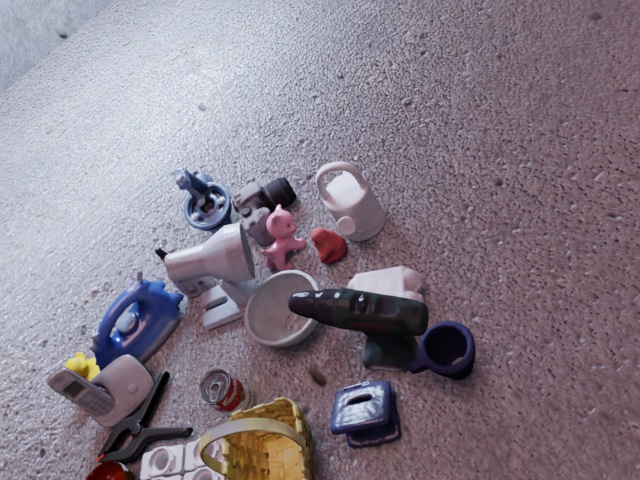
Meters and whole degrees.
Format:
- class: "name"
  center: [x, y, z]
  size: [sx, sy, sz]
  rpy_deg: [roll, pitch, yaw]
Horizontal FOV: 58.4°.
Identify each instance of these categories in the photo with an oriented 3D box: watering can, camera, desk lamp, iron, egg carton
- class: "watering can"
  center: [0.060, -0.084, 1.173]
  size: [0.101, 0.195, 0.172]
  rpy_deg: [-31, 48, 5]
- class: "camera"
  center: [-0.125, -0.085, 1.337]
  size: [0.137, 0.101, 0.143]
  rpy_deg: [-32, 48, 4]
- class: "desk lamp"
  center: [-0.206, 0.074, 1.187]
  size: [0.203, 0.214, 0.117]
  rpy_deg: [-24, 49, 11]
- class: "iron"
  center: [-0.429, 0.192, 1.270]
  size: [0.118, 0.142, 0.258]
  rpy_deg: [23, 70, 38]
- class: "egg carton"
  center: [0.122, 0.109, 1.082]
  size: [0.150, 0.070, 0.107]
  rpy_deg: [-13, 52, 20]

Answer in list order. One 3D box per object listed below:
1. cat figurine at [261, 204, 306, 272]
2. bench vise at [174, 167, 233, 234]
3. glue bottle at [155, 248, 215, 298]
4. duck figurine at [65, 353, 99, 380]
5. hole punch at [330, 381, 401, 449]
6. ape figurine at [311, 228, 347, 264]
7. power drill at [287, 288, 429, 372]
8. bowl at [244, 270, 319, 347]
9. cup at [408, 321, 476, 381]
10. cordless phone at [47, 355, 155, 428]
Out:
- class: "cat figurine"
  center: [-0.090, -0.009, 1.250]
  size: [0.067, 0.118, 0.128]
  rpy_deg: [12, 63, 34]
- class: "bench vise"
  center: [-0.294, -0.108, 1.365]
  size: [0.121, 0.220, 0.206]
  rpy_deg: [-44, 48, -7]
- class: "glue bottle"
  center: [-0.310, 0.066, 1.276]
  size: [0.078, 0.174, 0.037]
  rpy_deg: [-23, 49, 12]
- class: "duck figurine"
  center: [-0.534, 0.302, 1.283]
  size: [0.077, 0.086, 0.104]
  rpy_deg: [-19, 50, 15]
- class: "hole punch"
  center: [0.072, 0.286, 0.963]
  size: [0.108, 0.091, 0.101]
  rpy_deg: [-18, 50, 16]
- class: "ape figurine"
  center: [0.011, 0.004, 1.204]
  size: [0.076, 0.092, 0.078]
  rpy_deg: [2, 58, 30]
- class: "power drill"
  center: [0.082, 0.150, 0.978]
  size: [0.228, 0.209, 0.075]
  rpy_deg: [-3, 56, 27]
- class: "bowl"
  center: [-0.062, 0.148, 1.149]
  size: [0.167, 0.075, 0.167]
  rpy_deg: [-14, 51, 19]
- class: "cup"
  center: [0.208, 0.201, 0.950]
  size: [0.117, 0.095, 0.091]
  rpy_deg: [-31, 48, 5]
- class: "cordless phone"
  center: [-0.446, 0.291, 1.176]
  size: [0.148, 0.186, 0.093]
  rpy_deg: [-44, 48, -7]
